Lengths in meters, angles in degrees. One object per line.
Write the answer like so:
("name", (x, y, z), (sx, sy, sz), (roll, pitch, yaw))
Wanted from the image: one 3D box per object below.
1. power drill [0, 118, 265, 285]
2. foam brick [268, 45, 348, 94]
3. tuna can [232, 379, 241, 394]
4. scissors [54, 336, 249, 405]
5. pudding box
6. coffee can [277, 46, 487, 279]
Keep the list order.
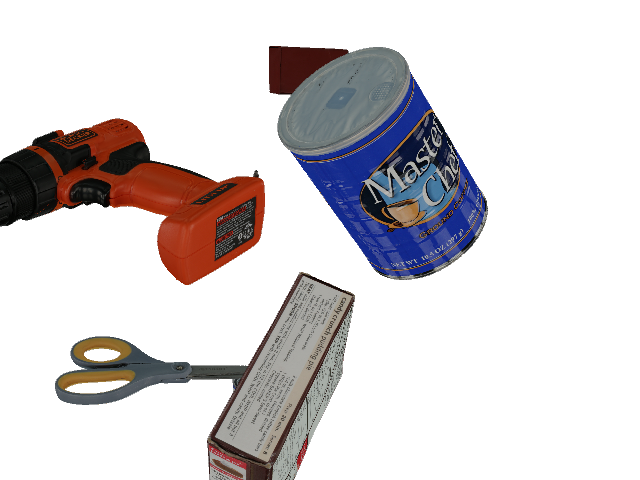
("power drill", (-0.150, -0.030, 0.788), (0.188, 0.057, 0.184), (22, 34, 26))
("foam brick", (-0.014, -0.183, 1.158), (0.078, 0.051, 0.053), (0, 11, -15))
("tuna can", (-0.050, 0.162, 1.118), (0.086, 0.034, 0.086), (2, 14, -1))
("scissors", (-0.138, 0.109, 0.961), (0.201, 0.016, 0.096), (-8, 32, -18))
("pudding box", (-0.021, 0.087, 0.578), (0.039, 0.113, 0.090), (20, -34, 10))
("coffee can", (0.047, -0.054, 0.778), (0.103, 0.102, 0.140), (0, -41, 40))
